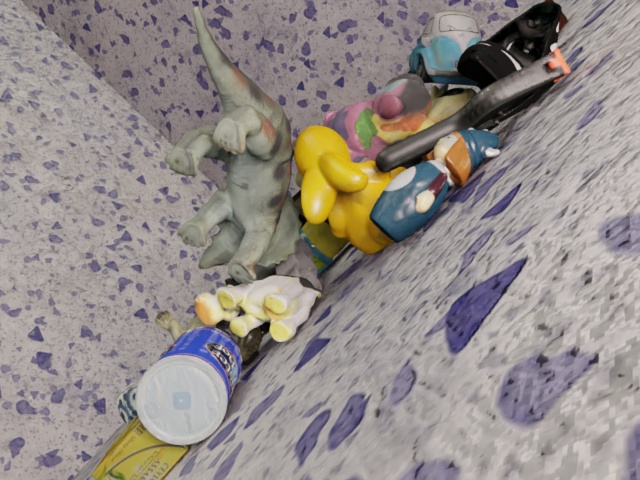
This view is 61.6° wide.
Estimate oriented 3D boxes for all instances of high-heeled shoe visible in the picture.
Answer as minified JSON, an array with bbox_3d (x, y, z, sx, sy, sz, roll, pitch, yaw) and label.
[{"bbox_3d":[0.249,-0.250,0.661,0.145,0.086,0.248,-63,-19,17],"label":"high-heeled shoe"}]

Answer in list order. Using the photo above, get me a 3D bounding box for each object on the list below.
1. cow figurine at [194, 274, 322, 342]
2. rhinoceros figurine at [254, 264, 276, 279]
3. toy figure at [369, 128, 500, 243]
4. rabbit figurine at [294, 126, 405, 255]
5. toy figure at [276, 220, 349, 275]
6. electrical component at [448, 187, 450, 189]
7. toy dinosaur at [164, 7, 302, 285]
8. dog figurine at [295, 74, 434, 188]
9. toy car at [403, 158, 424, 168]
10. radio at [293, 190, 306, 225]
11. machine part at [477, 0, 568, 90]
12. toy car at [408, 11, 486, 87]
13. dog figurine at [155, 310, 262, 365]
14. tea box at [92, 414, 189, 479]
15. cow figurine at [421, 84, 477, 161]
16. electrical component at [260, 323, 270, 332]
[{"bbox_3d":[-0.085,0.078,0.716,0.168,0.068,0.098,0,22,33],"label":"cow figurine"},{"bbox_3d":[-0.074,0.045,0.994,0.190,0.073,0.112,-35,33,-4],"label":"rhinoceros figurine"},{"bbox_3d":[0.120,-0.063,0.554,0.154,0.057,0.064,-44,42,-1],"label":"toy figure"},{"bbox_3d":[0.027,-0.064,0.660,0.122,0.173,0.162,-39,3,25],"label":"rabbit figurine"},{"bbox_3d":[0.000,0.000,0.895,0.180,0.082,0.089,-42,-31,8],"label":"toy figure"},{"bbox_3d":[0.136,-0.066,0.623,0.063,0.021,0.094,-42,5,39],"label":"electrical component"},{"bbox_3d":[-0.088,-0.093,0.672,0.192,0.131,0.404,-57,-16,-50],"label":"toy dinosaur"},{"bbox_3d":[0.068,-0.133,0.748,0.191,0.108,0.219,-62,20,-12],"label":"dog figurine"},{"bbox_3d":[0.140,-0.139,0.919,0.056,0.073,0.202,-40,7,49],"label":"toy car"},{"bbox_3d":[-0.011,-0.054,1.221,0.073,0.131,0.229,-44,5,29],"label":"radio"},{"bbox_3d":[0.336,-0.327,0.915,0.179,0.056,0.179,-45,4,4],"label":"machine part"},{"bbox_3d":[0.190,-0.279,0.786,0.162,0.109,0.102,-99,13,-69],"label":"toy car"},{"bbox_3d":[-0.156,0.180,0.831,0.121,0.172,0.191,-34,29,-32],"label":"dog figurine"},{"bbox_3d":[-0.225,0.267,0.710,0.098,0.068,0.169,-47,5,-9],"label":"tea box"},{"bbox_3d":[0.191,-0.189,0.832,0.127,0.085,0.195,-44,7,-2],"label":"cow figurine"},{"bbox_3d":[-0.100,0.135,0.930,0.078,0.045,0.102,-5,34,38],"label":"electrical component"}]
